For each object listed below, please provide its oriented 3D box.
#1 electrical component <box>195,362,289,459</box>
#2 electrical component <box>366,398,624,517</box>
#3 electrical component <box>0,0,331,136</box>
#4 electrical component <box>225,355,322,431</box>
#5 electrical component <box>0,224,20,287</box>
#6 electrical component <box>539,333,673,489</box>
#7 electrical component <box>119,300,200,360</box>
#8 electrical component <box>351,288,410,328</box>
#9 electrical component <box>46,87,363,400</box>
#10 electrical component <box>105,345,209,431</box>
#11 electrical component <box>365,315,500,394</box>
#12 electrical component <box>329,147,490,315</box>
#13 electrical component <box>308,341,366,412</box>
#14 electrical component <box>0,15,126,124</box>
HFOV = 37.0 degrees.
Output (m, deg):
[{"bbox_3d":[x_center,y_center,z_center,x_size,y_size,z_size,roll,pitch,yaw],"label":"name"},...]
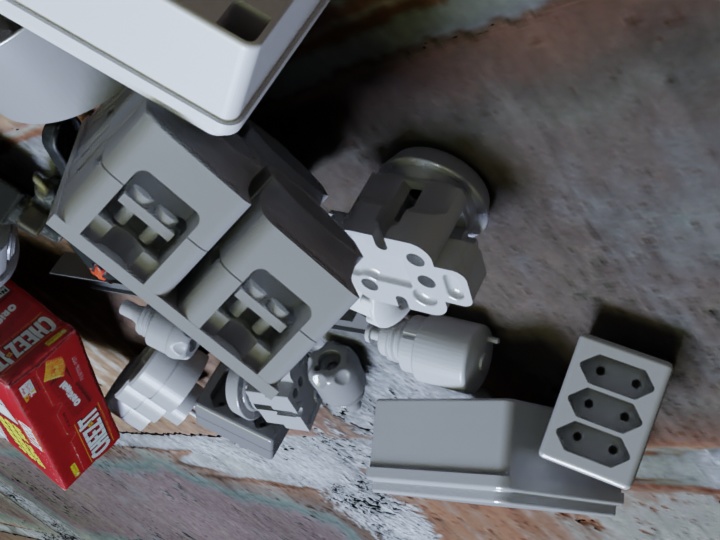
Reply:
[{"bbox_3d":[-0.086,0.113,0.825,0.066,0.047,0.076,25,150,9],"label":"electrical component"},{"bbox_3d":[0.079,0.107,0.622,0.109,0.056,0.109,16,164,-40],"label":"electrical component"},{"bbox_3d":[-0.063,-0.119,0.374,0.109,0.108,0.056,30,148,-1],"label":"electrical component"},{"bbox_3d":[-0.061,0.084,0.761,0.055,0.048,0.066,4,143,26],"label":"electrical component"},{"bbox_3d":[-0.279,-0.023,0.749,0.080,0.080,0.051,30,146,-1],"label":"electrical component"},{"bbox_3d":[0.130,0.073,0.561,0.047,0.065,0.077,19,179,18],"label":"electrical component"},{"bbox_3d":[-0.145,0.039,0.775,0.061,0.035,0.035,25,151,12],"label":"electrical component"},{"bbox_3d":[0.000,0.000,0.576,0.062,0.048,0.048,22,151,28],"label":"electrical component"},{"bbox_3d":[-0.066,-0.034,0.470,0.105,0.060,0.186,41,-173,-20],"label":"electrical component"},{"bbox_3d":[-0.150,0.098,0.854,0.074,0.052,0.138,36,151,-12],"label":"electrical component"},{"bbox_3d":[0.039,0.044,0.613,0.078,0.040,0.040,13,147,28],"label":"electrical component"},{"bbox_3d":[0.026,-0.020,0.505,0.078,0.057,0.058,13,147,27],"label":"electrical component"},{"bbox_3d":[-0.012,0.075,0.714,0.035,0.035,0.061,14,150,26],"label":"electrical component"},{"bbox_3d":[-0.134,-0.113,0.461,0.099,0.099,0.064,13,153,28],"label":"electrical component"}]
